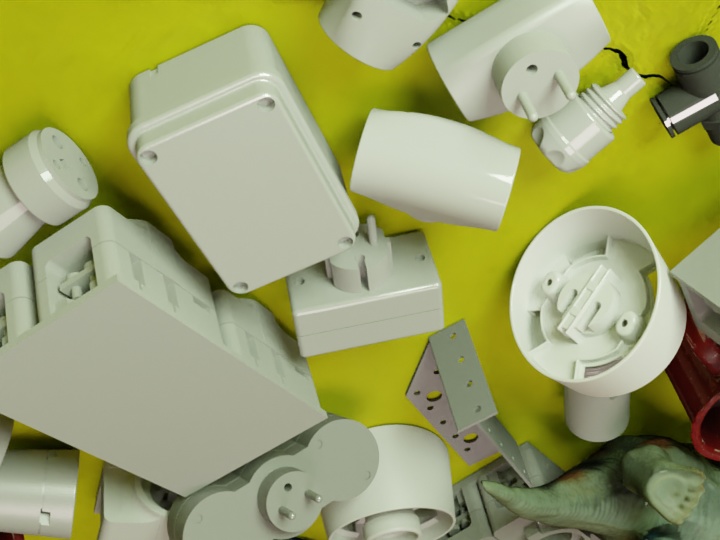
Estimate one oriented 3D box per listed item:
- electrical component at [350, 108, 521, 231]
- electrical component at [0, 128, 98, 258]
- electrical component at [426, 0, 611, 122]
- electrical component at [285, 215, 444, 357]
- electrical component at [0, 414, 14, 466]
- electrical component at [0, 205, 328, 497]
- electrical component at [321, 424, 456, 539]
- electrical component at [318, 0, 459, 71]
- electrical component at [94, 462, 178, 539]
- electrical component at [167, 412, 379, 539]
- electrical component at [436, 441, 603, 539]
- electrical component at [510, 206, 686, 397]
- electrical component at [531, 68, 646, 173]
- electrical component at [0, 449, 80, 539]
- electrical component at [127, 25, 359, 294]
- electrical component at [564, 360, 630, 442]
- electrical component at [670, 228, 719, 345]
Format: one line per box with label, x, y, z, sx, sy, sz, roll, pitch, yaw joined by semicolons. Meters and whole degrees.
electrical component;0.038;-0.047;0.557;0.077;0.043;0.079;16;170;3
electrical component;-0.162;-0.038;0.523;0.055;0.045;0.045;-30;132;14
electrical component;0.079;-0.097;0.504;0.077;0.079;0.044;-29;132;13
electrical component;0.000;0.000;0.597;0.083;0.047;0.075;-11;134;-4
electrical component;-0.238;0.099;0.632;0.055;0.048;0.066;21;125;-21
electrical component;-0.116;0.049;0.588;0.105;0.060;0.186;-31;141;15
electrical component;0.018;0.159;0.756;0.099;0.064;0.099;-8;147;-5
electrical component;0.004;-0.138;0.472;0.079;0.043;0.077;20;125;-29
electrical component;-0.126;0.157;0.710;0.089;0.050;0.055;6;131;-19
electrical component;-0.046;0.139;0.663;0.138;0.074;0.052;-29;102;-22
electrical component;0.094;0.206;0.803;0.150;0.061;0.089;-35;131;18
electrical component;0.136;0.021;0.618;0.099;0.099;0.064;-35;137;18
electrical component;0.121;-0.081;0.561;0.061;0.035;0.035;-41;129;20
electrical component;-0.202;0.139;0.672;0.047;0.055;0.055;6;130;-15
electrical component;-0.056;-0.051;0.529;0.078;0.057;0.113;-23;133;8
electrical component;0.155;0.071;0.705;0.043;0.043;0.081;-13;134;-1
electrical component;0.277;-0.015;0.573;0.186;0.105;0.060;-40;135;-4
